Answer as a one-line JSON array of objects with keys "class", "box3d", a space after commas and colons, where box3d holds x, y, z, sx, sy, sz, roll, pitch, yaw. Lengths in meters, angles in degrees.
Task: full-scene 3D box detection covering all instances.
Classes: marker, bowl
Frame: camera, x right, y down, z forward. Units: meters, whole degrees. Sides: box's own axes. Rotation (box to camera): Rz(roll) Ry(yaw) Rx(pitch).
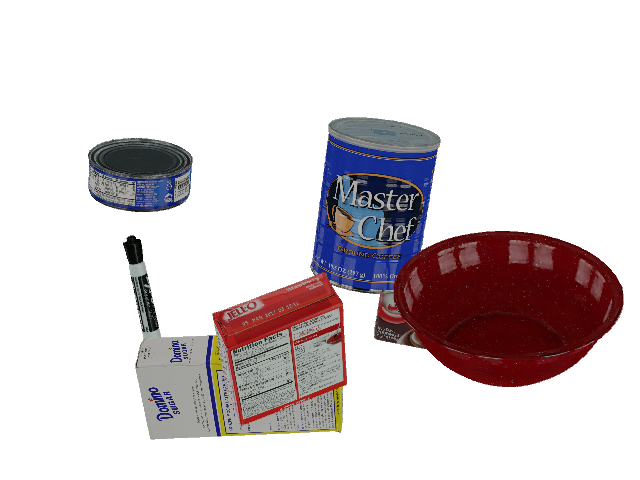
[{"class": "marker", "box3d": [-0.189, 0.053, 1.134, 0.020, 0.121, 0.020, -8, 18, 2]}, {"class": "bowl", "box3d": [0.133, 0.056, 0.771, 0.162, 0.055, 0.162, -3, 32, 2]}]

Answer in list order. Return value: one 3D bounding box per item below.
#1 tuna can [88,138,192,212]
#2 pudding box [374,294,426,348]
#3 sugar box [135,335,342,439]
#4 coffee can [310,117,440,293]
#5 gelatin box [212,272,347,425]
[{"class": "tuna can", "box3d": [-0.150, -0.055, 0.889, 0.086, 0.034, 0.086, 5, 25, -3]}, {"class": "pudding box", "box3d": [0.119, 0.069, 1.143, 0.113, 0.090, 0.039, 9, 23, 6]}, {"class": "sugar box", "box3d": [-0.069, 0.128, 0.945, 0.176, 0.093, 0.048, -1, 36, 3]}, {"class": "coffee can", "box3d": [0.050, -0.034, 0.989, 0.103, 0.140, 0.103, 7, 18, -2]}, {"class": "gelatin box", "box3d": [-0.023, 0.066, 0.644, 0.073, 0.030, 0.089, -20, -39, -13]}]
